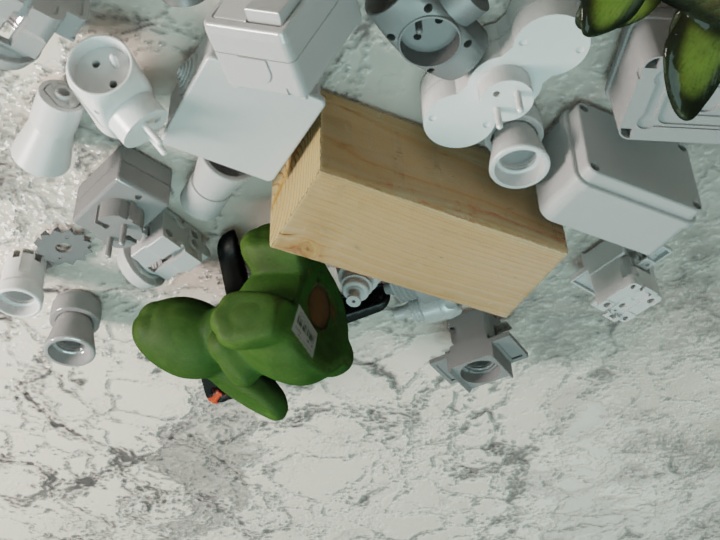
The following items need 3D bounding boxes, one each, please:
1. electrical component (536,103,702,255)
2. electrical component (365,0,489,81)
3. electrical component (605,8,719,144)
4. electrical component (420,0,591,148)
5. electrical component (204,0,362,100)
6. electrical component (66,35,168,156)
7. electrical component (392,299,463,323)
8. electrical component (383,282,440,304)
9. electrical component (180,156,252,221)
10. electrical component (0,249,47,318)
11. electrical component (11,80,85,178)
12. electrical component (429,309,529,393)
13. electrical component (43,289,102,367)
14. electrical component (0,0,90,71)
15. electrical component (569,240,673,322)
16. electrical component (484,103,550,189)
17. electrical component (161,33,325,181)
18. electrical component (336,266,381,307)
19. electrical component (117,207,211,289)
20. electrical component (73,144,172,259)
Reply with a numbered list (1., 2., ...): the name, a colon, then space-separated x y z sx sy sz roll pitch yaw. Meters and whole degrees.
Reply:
1. electrical component: 0.194 -0.069 0.813 0.113 0.078 0.057 17 140 -22
2. electrical component: 0.058 -0.173 0.706 0.079 0.044 0.077 -33 132 31
3. electrical component: 0.236 -0.135 0.750 0.113 0.057 0.078 2 140 -6
4. electrical component: 0.099 -0.128 0.739 0.052 0.073 0.138 28 132 -31
5. electrical component: -0.045 -0.165 0.678 0.062 0.096 0.061 14 148 27
6. electrical component: -0.157 -0.110 0.729 0.043 0.079 0.077 -39 170 -10
7. electrical component: 0.059 0.032 0.961 0.061 0.035 0.035 -17 138 20
8. electrical component: 0.059 0.006 0.923 0.081 0.043 0.043 -17 138 17
9. electrical component: -0.113 -0.068 0.828 0.044 0.044 0.065 17 142 -22
10. electrical component: -0.286 0.011 0.909 0.040 0.046 0.040 -1 140 -1
11. electrical component: -0.223 -0.104 0.778 0.044 0.044 0.065 16 132 -21
12. electrical component: 0.108 0.071 0.988 0.081 0.063 0.042 -22 136 22
13. electrical component: -0.254 0.051 0.952 0.045 0.055 0.045 -1 140 -1
14. electrical component: -0.223 -0.166 0.690 0.078 0.058 0.057 24 131 -31
15. electrical component: 0.224 0.006 0.916 0.042 0.063 0.081 25 133 -30
16. electrical component: 0.115 -0.095 0.795 0.045 0.055 0.045 -1 140 -1
17. electrical component: -0.082 -0.120 0.759 0.100 0.048 0.099 18 136 -23
18. electrical component: 0.000 0.000 0.891 0.040 0.078 0.040 5 131 6
19. electrical component: -0.166 -0.015 0.885 0.055 0.048 0.066 -33 132 22
20. electrical component: -0.184 -0.043 0.825 0.047 0.076 0.066 29 131 -33
